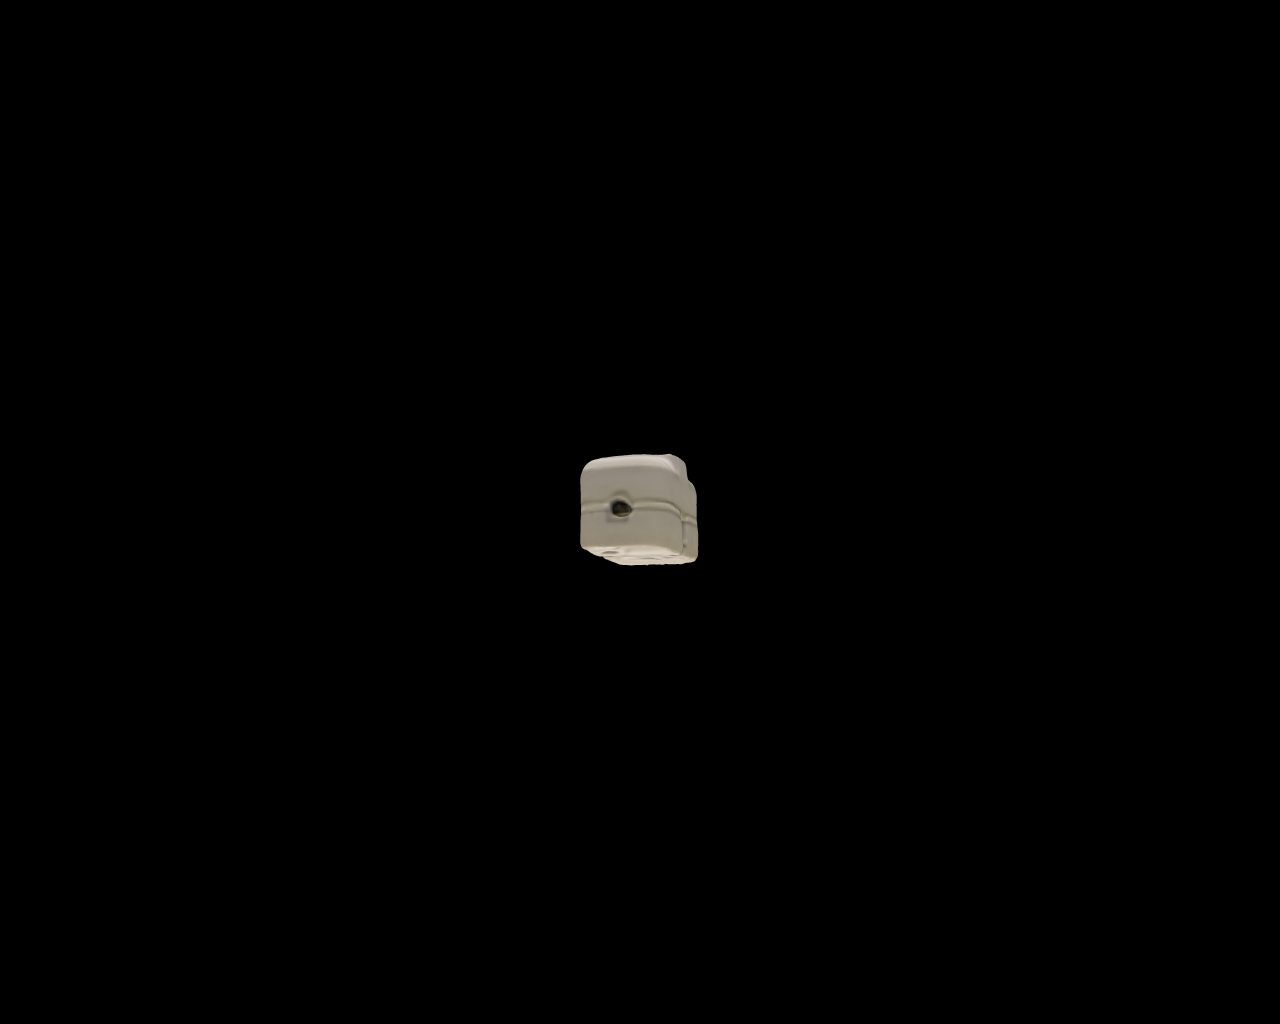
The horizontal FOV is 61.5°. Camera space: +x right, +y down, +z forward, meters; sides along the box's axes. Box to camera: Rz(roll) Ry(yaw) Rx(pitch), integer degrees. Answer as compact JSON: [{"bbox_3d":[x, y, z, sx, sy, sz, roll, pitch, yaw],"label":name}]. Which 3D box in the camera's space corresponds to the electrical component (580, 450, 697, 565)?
[{"bbox_3d":[0.001,-0.003,0.650,0.054,0.059,0.095,-3,-10,15],"label":"electrical component"}]
